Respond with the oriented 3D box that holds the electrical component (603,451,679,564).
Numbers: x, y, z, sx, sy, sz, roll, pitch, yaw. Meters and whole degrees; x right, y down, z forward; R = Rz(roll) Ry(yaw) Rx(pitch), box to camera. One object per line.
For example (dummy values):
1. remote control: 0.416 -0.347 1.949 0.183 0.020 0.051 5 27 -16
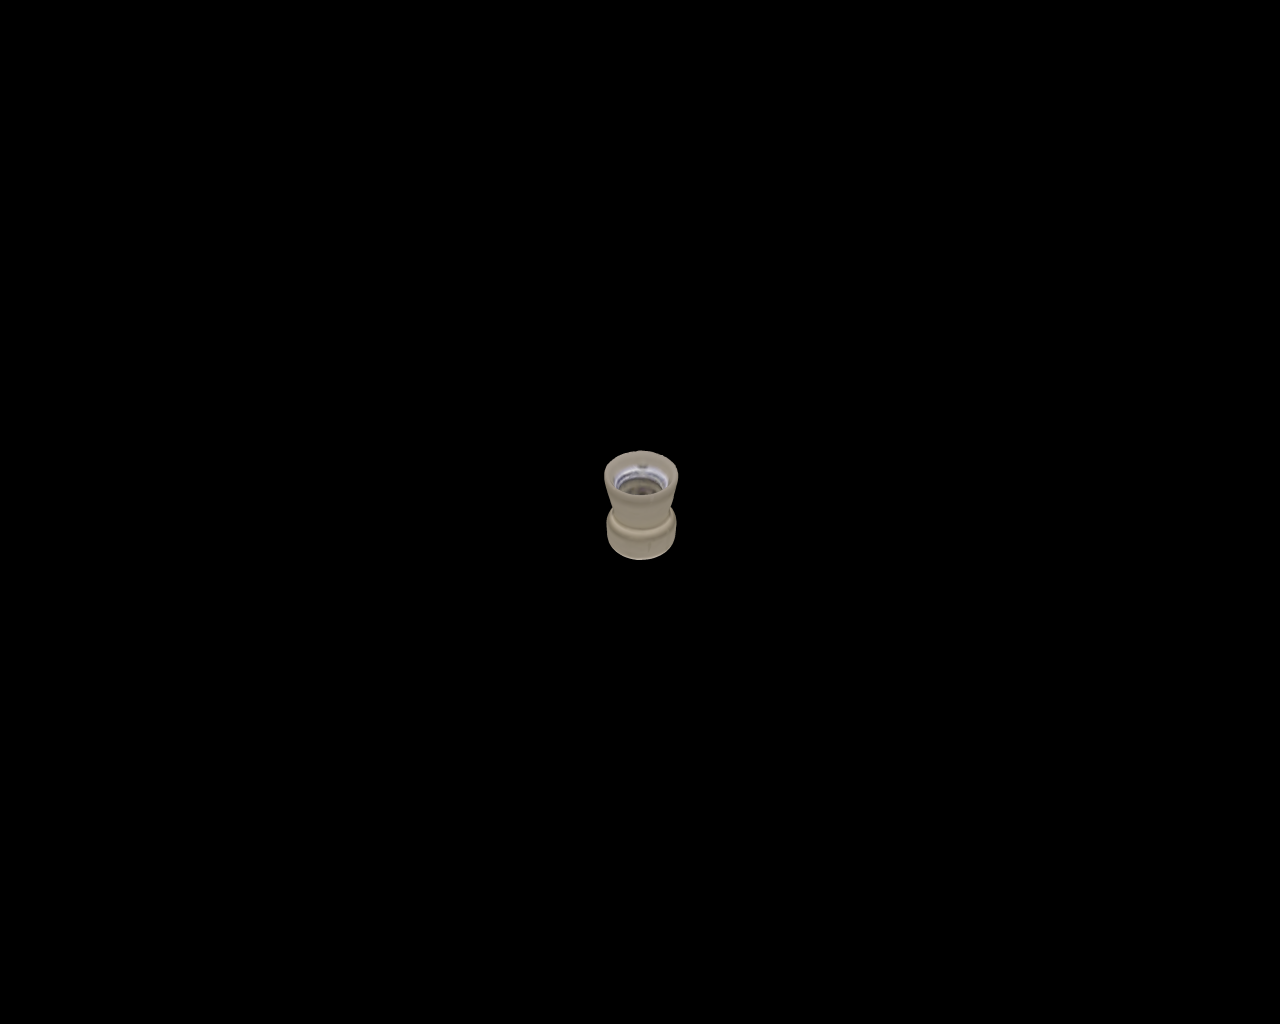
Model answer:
1. electrical component: 0.001 -0.003 0.650 0.045 0.055 0.045 0 40 0
